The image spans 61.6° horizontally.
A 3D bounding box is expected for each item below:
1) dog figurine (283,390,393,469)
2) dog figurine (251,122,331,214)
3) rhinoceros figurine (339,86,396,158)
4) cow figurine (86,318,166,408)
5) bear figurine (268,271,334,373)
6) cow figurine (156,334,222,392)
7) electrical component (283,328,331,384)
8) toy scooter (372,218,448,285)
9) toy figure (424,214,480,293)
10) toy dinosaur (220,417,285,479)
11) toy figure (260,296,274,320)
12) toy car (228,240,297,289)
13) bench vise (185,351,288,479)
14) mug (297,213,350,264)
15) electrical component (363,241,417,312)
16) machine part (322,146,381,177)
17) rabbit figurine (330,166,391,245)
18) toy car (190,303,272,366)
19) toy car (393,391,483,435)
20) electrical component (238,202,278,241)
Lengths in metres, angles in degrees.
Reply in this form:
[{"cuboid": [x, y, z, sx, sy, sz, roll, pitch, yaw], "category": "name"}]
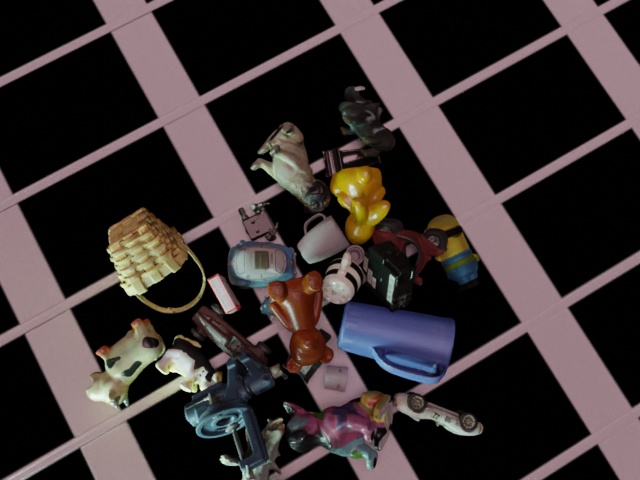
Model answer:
[{"cuboid": [0.030, 0.388, 1.155, 0.219, 0.191, 0.108, 7, 119, 24], "category": "dog figurine"}, {"cuboid": [-0.045, -0.170, 1.263, 0.190, 0.121, 0.172, 39, 57, -22], "category": "dog figurine"}, {"cuboid": [0.106, -0.282, 1.260, 0.112, 0.073, 0.190, -26, 67, -10], "category": "rhinoceros figurine"}, {"cuboid": [-0.426, 0.277, 1.178, 0.195, 0.085, 0.127, -41, 78, -8], "category": "cow figurine"}, {"cuboid": [-0.038, 0.175, 1.125, 0.120, 0.132, 0.196, -11, 80, -7], "category": "bear figurine"}, {"cuboid": [-0.270, 0.287, 1.187, 0.167, 0.068, 0.098, 33, 76, 3], "category": "cow figurine"}, {"cuboid": [-0.023, 0.253, 1.203, 0.075, 0.047, 0.119, 33, 81, 4], "category": "electrical component"}, {"cuboid": [0.195, 0.028, 1.219, 0.184, 0.075, 0.135, 15, 108, 28], "category": "toy scooter"}, {"cuboid": [0.307, 0.027, 1.224, 0.082, 0.089, 0.180, -13, 72, -45], "category": "toy figure"}, {"cuboid": [-0.113, 0.577, 1.107, 0.131, 0.192, 0.404, -9, 97, -22], "category": "toy dinosaur"}, {"cuboid": [-0.066, 0.128, 1.221, 0.154, 0.057, 0.064, -22, 43, -3], "category": "toy figure"}, {"cuboid": [-0.133, 0.055, 1.207, 0.162, 0.103, 0.109, 0, 82, 1], "category": "toy car"}, {"cuboid": [-0.154, 0.355, 1.080, 0.224, 0.128, 0.241, -20, 53, -9], "category": "bench vise"}, {"cuboid": [-0.003, -0.004, 1.233, 0.107, 0.080, 0.109, -35, 71, 2], "category": "mug"}, {"cuboid": [0.147, 0.071, 1.173, 0.058, 0.114, 0.134, -14, 40, -26], "category": "electrical component"}, {"cuboid": [0.077, -0.192, 1.284, 0.139, 0.039, 0.084, -7, 76, -1], "category": "machine part"}, {"cuboid": [0.098, -0.074, 1.201, 0.122, 0.162, 0.173, 4, 92, -17], "category": "rabbit figurine"}, {"cuboid": [-0.201, 0.226, 1.203, 0.202, 0.053, 0.089, 41, 85, 3], "category": "toy car"}, {"cuboid": [0.257, 0.380, 1.174, 0.202, 0.073, 0.056, 20, 77, 3], "category": "toy car"}, {"cuboid": [-0.140, -0.041, 1.251, 0.078, 0.045, 0.102, -20, 81, -5], "category": "electrical component"}]
